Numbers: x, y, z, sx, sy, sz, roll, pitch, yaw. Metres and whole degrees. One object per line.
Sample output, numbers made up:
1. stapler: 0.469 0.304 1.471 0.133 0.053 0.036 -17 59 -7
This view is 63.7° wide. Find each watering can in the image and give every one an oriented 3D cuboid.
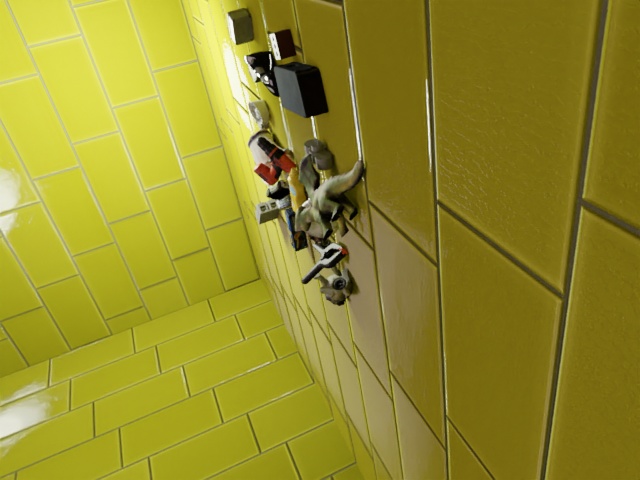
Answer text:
1. watering can: -0.208 -0.363 2.137 0.226 0.105 0.342 66 153 12

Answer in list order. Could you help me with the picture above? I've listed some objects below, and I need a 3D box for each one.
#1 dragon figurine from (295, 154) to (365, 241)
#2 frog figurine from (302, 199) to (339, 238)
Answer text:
1. dragon figurine: 0.004 -0.144 1.477 0.246 0.123 0.400 51 142 26
2. frog figurine: 0.005 -0.083 1.647 0.138 0.125 0.156 34 149 6
